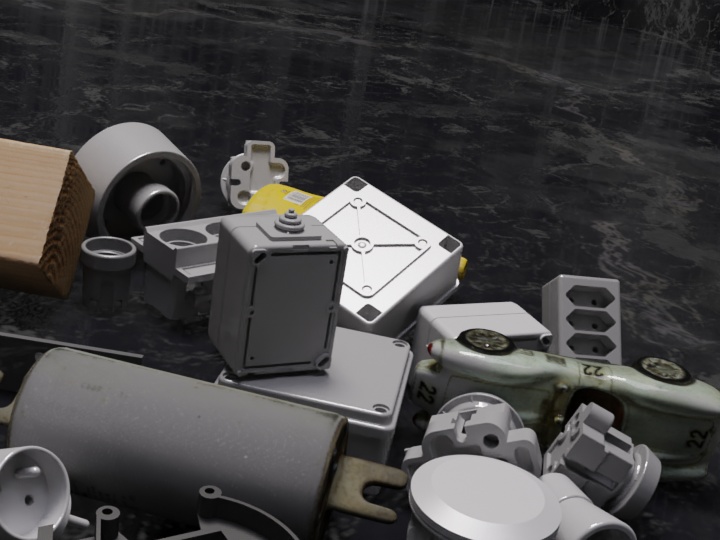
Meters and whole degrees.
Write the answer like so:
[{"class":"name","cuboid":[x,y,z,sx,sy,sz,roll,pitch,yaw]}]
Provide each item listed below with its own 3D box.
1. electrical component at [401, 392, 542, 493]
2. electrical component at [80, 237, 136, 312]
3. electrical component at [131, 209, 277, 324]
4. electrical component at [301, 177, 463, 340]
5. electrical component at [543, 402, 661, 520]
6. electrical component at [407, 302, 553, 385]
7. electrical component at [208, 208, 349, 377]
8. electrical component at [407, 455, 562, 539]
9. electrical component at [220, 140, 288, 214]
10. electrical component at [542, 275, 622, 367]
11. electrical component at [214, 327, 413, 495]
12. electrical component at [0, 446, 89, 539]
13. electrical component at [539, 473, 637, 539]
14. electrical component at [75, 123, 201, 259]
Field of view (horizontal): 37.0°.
[{"class":"electrical component","cuboid":[0.068,0.106,0.637,0.078,0.058,0.057,-12,12,15]},{"class":"electrical component","cuboid":[-0.189,0.003,0.803,0.040,0.046,0.040,8,22,-3]},{"class":"electrical component","cuboid":[-0.105,-0.004,0.832,0.121,0.063,0.079,-11,30,-41]},{"class":"electrical component","cuboid":[0.000,0.000,0.776,0.109,0.056,0.109,34,54,24]},{"class":"electrical component","cuboid":[0.145,0.118,0.645,0.055,0.066,0.048,30,24,-1]},{"class":"electrical component","cuboid":[0.087,0.060,0.757,0.096,0.061,0.061,-2,25,-26]},{"class":"electrical component","cuboid":[-0.050,0.006,0.632,0.062,0.096,0.061,-2,24,-27]},{"class":"electrical component","cuboid":[0.063,0.138,0.572,0.080,0.051,0.080,8,22,-3]},{"class":"electrical component","cuboid":[-0.101,-0.082,1.018,0.058,0.078,0.057,1,5,-17]},{"class":"electrical component","cuboid":[0.157,0.054,0.797,0.047,0.083,0.075,5,-16,-10]},{"class":"electrical component","cuboid":[-0.029,0.080,0.668,0.109,0.056,0.108,12,22,5]},{"class":"electrical component","cuboid":[-0.170,0.116,0.527,0.077,0.043,0.079,-12,-31,36]},{"class":"electrical component","cuboid":[0.118,0.142,0.599,0.044,0.044,0.065,1,19,-20]},{"class":"electrical component","cuboid":[-0.182,-0.060,0.886,0.108,0.108,0.060,-12,37,-42]}]
